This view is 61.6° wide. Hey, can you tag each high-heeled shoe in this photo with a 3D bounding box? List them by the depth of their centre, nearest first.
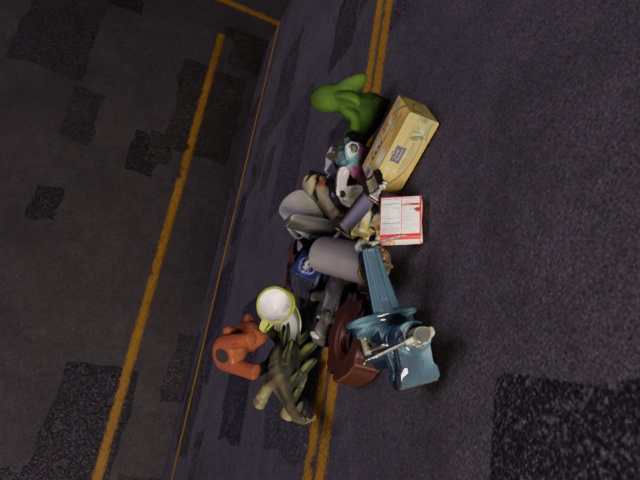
[{"bbox_3d":[-0.050,-0.006,1.377,0.249,0.145,0.086,23,138,58],"label":"high-heeled shoe"}]

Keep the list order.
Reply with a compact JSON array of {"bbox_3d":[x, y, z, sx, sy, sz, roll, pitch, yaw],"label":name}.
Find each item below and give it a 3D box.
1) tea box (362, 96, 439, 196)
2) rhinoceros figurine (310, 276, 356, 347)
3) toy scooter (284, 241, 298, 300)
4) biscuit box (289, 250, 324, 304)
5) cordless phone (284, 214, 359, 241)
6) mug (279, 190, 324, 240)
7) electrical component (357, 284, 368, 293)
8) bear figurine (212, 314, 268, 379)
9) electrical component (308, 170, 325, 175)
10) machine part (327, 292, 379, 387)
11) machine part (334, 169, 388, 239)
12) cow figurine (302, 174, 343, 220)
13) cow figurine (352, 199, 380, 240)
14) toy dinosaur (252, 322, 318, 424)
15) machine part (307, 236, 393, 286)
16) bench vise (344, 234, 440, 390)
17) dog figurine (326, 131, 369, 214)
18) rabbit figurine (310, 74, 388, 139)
[{"bbox_3d":[0.156,-0.186,1.066,0.098,0.068,0.169,-101,34,-53],"label":"tea box"},{"bbox_3d":[0.033,0.136,1.150,0.112,0.073,0.190,40,112,62],"label":"rhinoceros figurine"},{"bbox_3d":[-0.049,0.084,1.418,0.135,0.075,0.183,-157,81,-72],"label":"toy scooter"},{"bbox_3d":[-0.030,0.089,1.255,0.059,0.063,0.202,-60,-8,-18],"label":"biscuit box"},{"bbox_3d":[-0.003,-0.004,1.184,0.146,0.184,0.089,138,140,-57],"label":"cordless phone"},{"bbox_3d":[-0.040,-0.044,1.261,0.107,0.081,0.109,48,127,29],"label":"mug"},{"bbox_3d":[0.092,0.058,1.073,0.078,0.045,0.102,-53,27,44],"label":"electrical component"},{"bbox_3d":[-0.180,0.262,1.352,0.196,0.132,0.120,-18,-75,-65],"label":"bear figurine"},{"bbox_3d":[-0.015,-0.154,1.505,0.119,0.048,0.074,20,-96,-82],"label":"electrical component"},{"bbox_3d":[0.066,0.188,1.018,0.179,0.056,0.179,-165,90,-72],"label":"machine part"},{"bbox_3d":[0.080,-0.070,1.032,0.139,0.039,0.084,-53,27,20],"label":"machine part"},{"bbox_3d":[0.013,-0.093,1.319,0.195,0.085,0.127,57,135,38],"label":"cow figurine"},{"bbox_3d":[0.116,-0.043,1.067,0.167,0.068,0.098,-14,50,67],"label":"cow figurine"},{"bbox_3d":[-0.078,0.311,1.254,0.198,0.105,0.472,-67,20,15],"label":"toy dinosaur"},{"bbox_3d":[0.053,0.037,1.017,0.243,0.079,0.079,11,84,58],"label":"machine part"},{"bbox_3d":[0.100,0.108,0.836,0.223,0.129,0.240,92,165,-75],"label":"bench vise"},{"bbox_3d":[0.069,-0.159,1.246,0.219,0.108,0.191,-140,65,-75],"label":"dog figurine"},{"bbox_3d":[0.063,-0.321,1.290,0.159,0.170,0.121,151,132,-66],"label":"rabbit figurine"}]
